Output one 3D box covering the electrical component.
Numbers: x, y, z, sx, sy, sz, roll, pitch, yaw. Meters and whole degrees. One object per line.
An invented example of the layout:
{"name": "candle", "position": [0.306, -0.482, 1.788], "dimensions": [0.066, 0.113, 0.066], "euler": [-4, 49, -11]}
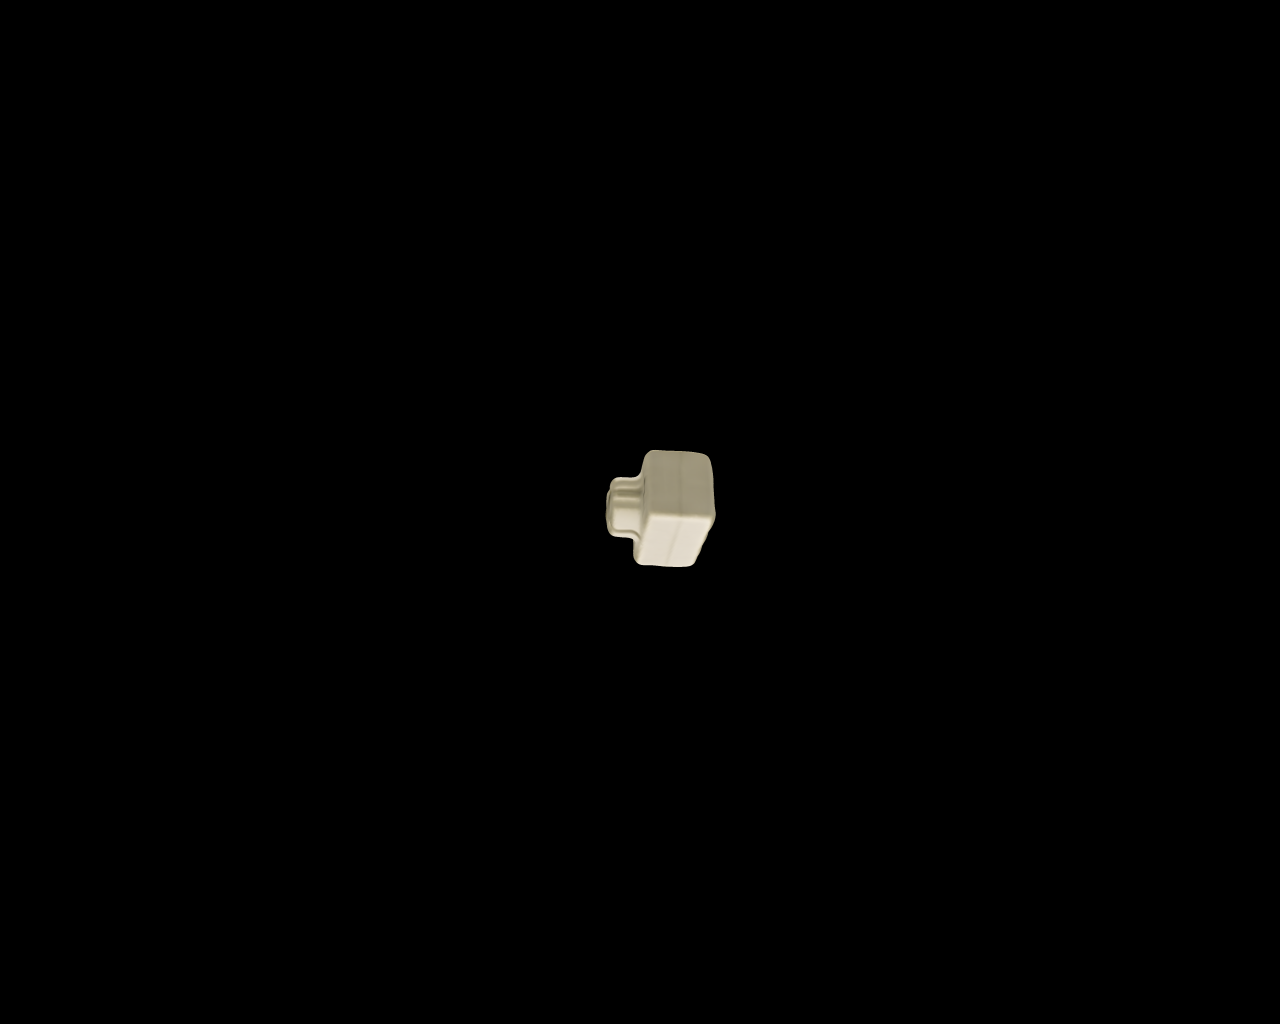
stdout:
{"name": "electrical component", "position": [0.001, -0.003, 0.650], "dimensions": [0.077, 0.047, 0.065], "euler": [4, -29, -6]}
